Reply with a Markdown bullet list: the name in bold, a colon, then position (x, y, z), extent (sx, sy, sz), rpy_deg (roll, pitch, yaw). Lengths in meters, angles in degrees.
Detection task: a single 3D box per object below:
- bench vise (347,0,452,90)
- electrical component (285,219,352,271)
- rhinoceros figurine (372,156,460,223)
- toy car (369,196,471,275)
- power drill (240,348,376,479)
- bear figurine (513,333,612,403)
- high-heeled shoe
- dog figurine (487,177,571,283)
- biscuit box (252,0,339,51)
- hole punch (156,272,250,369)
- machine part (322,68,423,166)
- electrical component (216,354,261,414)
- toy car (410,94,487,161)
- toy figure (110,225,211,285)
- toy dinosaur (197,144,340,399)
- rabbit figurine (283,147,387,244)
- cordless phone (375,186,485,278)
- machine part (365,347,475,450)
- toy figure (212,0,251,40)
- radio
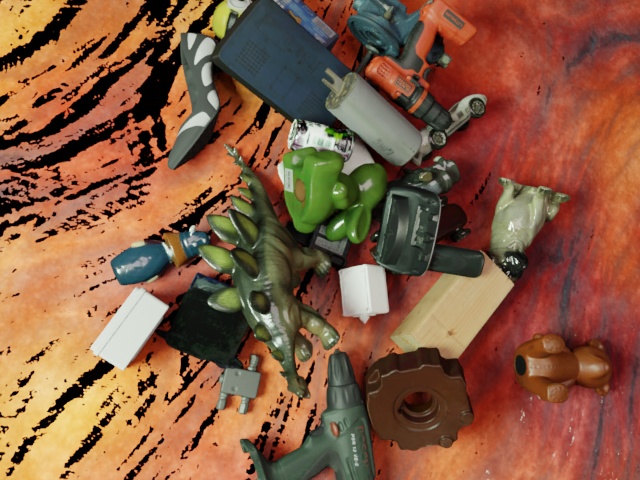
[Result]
- **bench vise**: position (0.126, -0.354, 1.023), extent (0.223, 0.129, 0.240), rpy_deg (36, 90, -15)
- **electrical component**: position (-0.002, -0.003, 0.932), extent (0.119, 0.048, 0.075), rpy_deg (27, 70, -10)
- **rhinoceros figurine**: position (0.169, -0.090, 0.975), extent (0.190, 0.112, 0.073), rpy_deg (-23, 104, -7)
- **toy car**: position (0.181, -0.007, 0.981), extent (0.202, 0.053, 0.089), rpy_deg (-29, 76, -15)
- **power drill**: position (-0.017, 0.309, 0.842), extent (0.207, 0.086, 0.232), rpy_deg (-15, 84, -26)
- **bear figurine**: position (0.459, 0.231, 0.968), extent (0.196, 0.132, 0.120), rpy_deg (5, 78, -9)
- **high-heeled shoe**: position (-0.230, -0.245, 0.910), extent (0.145, 0.086, 0.249), rpy_deg (32, 66, -4)
- **dog figurine**: position (0.383, -0.011, 1.031), extent (0.172, 0.121, 0.190), rpy_deg (6, 102, -42)
- **biscuit box**: position (-0.061, -0.417, 1.007), extent (0.202, 0.063, 0.059), rpy_deg (42, 69, -4)
- **hole punch**: position (-0.169, 0.123, 0.842), extent (0.142, 0.092, 0.115), rpy_deg (24, 107, -12)
- **machine part**: position (0.094, -0.203, 0.920), extent (0.243, 0.079, 0.079), rpy_deg (36, 69, -28)
- **electrical component**: position (-0.129, 0.225, 0.853), extent (0.063, 0.021, 0.094), rpy_deg (16, 73, -11)
- **toy car**: position (0.245, -0.219, 1.040), extent (0.202, 0.073, 0.056), rpy_deg (-39, 90, -20)
- **toy figure**: position (-0.249, 0.021, 0.850), extent (0.154, 0.064, 0.058), rpy_deg (-24, 47, -24)
- **toy dinosaur**: position (-0.081, 0.027, 0.821), extent (0.198, 0.105, 0.472), rpy_deg (31, 30, -38)
- **rabbit figurine**: position (0.041, -0.073, 0.859), extent (0.170, 0.121, 0.159), rpy_deg (-8, 98, -29)
- **cordless phone**: position (0.191, -0.007, 0.887), extent (0.184, 0.089, 0.146), rpy_deg (9, 101, -2)
- **machine part**: position (0.157, 0.257, 0.861), extent (0.179, 0.056, 0.179), rpy_deg (1, 111, 4)
- **toy figure**: position (-0.110, -0.363, 0.970), extent (0.180, 0.082, 0.089), rpy_deg (37, 96, -12)
- **radio**: position (-0.055, -0.290, 0.916), extent (0.229, 0.073, 0.131), rpy_deg (33, 93, -28)
